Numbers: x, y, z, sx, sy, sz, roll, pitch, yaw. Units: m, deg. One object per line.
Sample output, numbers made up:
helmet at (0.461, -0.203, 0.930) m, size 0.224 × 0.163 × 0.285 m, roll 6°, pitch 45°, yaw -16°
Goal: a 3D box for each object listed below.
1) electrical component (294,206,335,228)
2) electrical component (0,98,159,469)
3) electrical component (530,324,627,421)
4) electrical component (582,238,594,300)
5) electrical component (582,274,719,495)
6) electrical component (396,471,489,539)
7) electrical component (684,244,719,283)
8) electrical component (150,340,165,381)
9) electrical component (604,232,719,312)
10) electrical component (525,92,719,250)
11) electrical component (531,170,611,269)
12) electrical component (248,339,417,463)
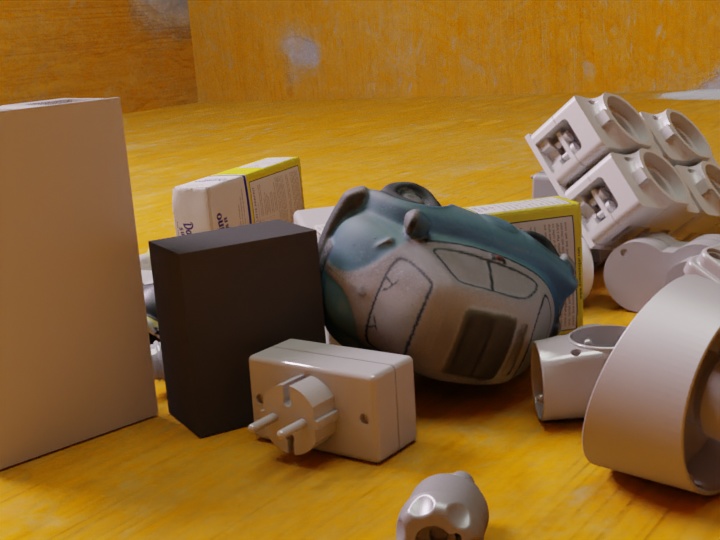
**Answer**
electrical component at (0.000, 0.000, 0.751) m, size 0.100 × 0.099 × 0.048 m, roll -7°, pitch 26°, yaw -12°
electrical component at (-0.184, 0.002, 0.601) m, size 0.105 × 0.186 × 0.060 m, roll -16°, pitch 17°, yaw -41°
electrical component at (0.133, 0.052, 0.597) m, size 0.077 × 0.044 × 0.079 m, roll -4°, pitch 13°, yaw 0°
electrical component at (0.142, 0.000, 0.802) m, size 0.047 × 0.055 × 0.055 m, roll -4°, pitch 13°, yaw -13°
electrical component at (0.148, 0.052, 0.489) m, size 0.099 × 0.099 × 0.064 m, roll -16°, pitch 23°, yaw -41°
electrical component at (0.037, 0.100, 0.446) m, size 0.035 × 0.035 × 0.061 m, roll -1°, pitch 12°, yaw 16°
electrical component at (0.230, 0.031, 0.547) m, size 0.109 × 0.056 × 0.109 m, roll -14°, pitch 44°, yaw -36°
electrical component at (-0.106, 0.054, 0.676) m, size 0.078 × 0.040 × 0.040 m, roll -8°, pitch 14°, yaw -14°
electrical component at (0.234, 0.008, 0.740) m, size 0.138 × 0.052 × 0.074 m, roll 5°, pitch 16°, yaw 35°
electrical component at (0.230, -0.074, 0.855) m, size 0.186 × 0.105 × 0.060 m, roll 2°, pitch -36°, yaw -46°
electrical component at (0.183, -0.051, 0.909) m, size 0.061 × 0.096 × 0.062 m, roll 7°, pitch 17°, yaw 29°
electrical component at (-0.026, 0.072, 0.558) m, size 0.083 × 0.047 × 0.076 m, roll 5°, pitch 16°, yaw 35°
